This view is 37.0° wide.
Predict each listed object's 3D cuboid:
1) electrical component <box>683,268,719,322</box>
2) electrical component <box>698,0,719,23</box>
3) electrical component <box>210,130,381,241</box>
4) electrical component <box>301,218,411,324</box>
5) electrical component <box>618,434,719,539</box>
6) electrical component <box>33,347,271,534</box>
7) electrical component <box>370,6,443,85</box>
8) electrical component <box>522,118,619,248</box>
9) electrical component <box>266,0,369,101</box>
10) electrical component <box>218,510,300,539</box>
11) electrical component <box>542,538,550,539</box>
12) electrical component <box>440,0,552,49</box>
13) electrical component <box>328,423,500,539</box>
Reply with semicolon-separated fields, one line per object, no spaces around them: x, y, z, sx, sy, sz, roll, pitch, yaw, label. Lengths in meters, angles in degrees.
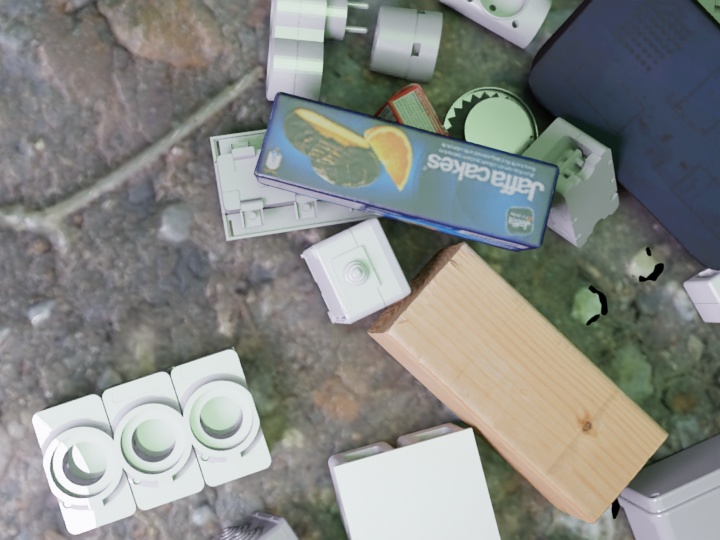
0.319;0.022;0.861;0.083;0.047;0.075;-31;92;-8;electrical component
0.272;-0.227;0.861;0.056;0.050;0.089;10;87;-8;electrical component
-0.045;-0.070;0.804;0.121;0.063;0.078;-9;90;-8;electrical component
0.000;0.000;0.791;0.061;0.096;0.061;-25;91;-9;electrical component
0.267;0.175;0.833;0.113;0.078;0.057;-22;94;-8;electrical component
-0.149;0.122;0.783;0.150;0.062;0.089;-18;91;-8;electrical component
0.035;-0.173;0.824;0.047;0.055;0.055;10;87;-4;electrical component
0.156;-0.067;0.816;0.050;0.089;0.056;-46;60;-7;electrical component
-0.030;-0.194;0.816;0.074;0.052;0.138;4;87;-8;electrical component
-0.061;0.225;0.775;0.048;0.100;0.099;-34;93;-21;electrical component
0.145;0.247;0.832;0.044;0.044;0.065;30;89;-6;electrical component
0.114;-0.226;0.842;0.077;0.044;0.079;28;85;-6;electrical component
0.050;0.219;0.809;0.105;0.060;0.186;-14;90;-8;electrical component
